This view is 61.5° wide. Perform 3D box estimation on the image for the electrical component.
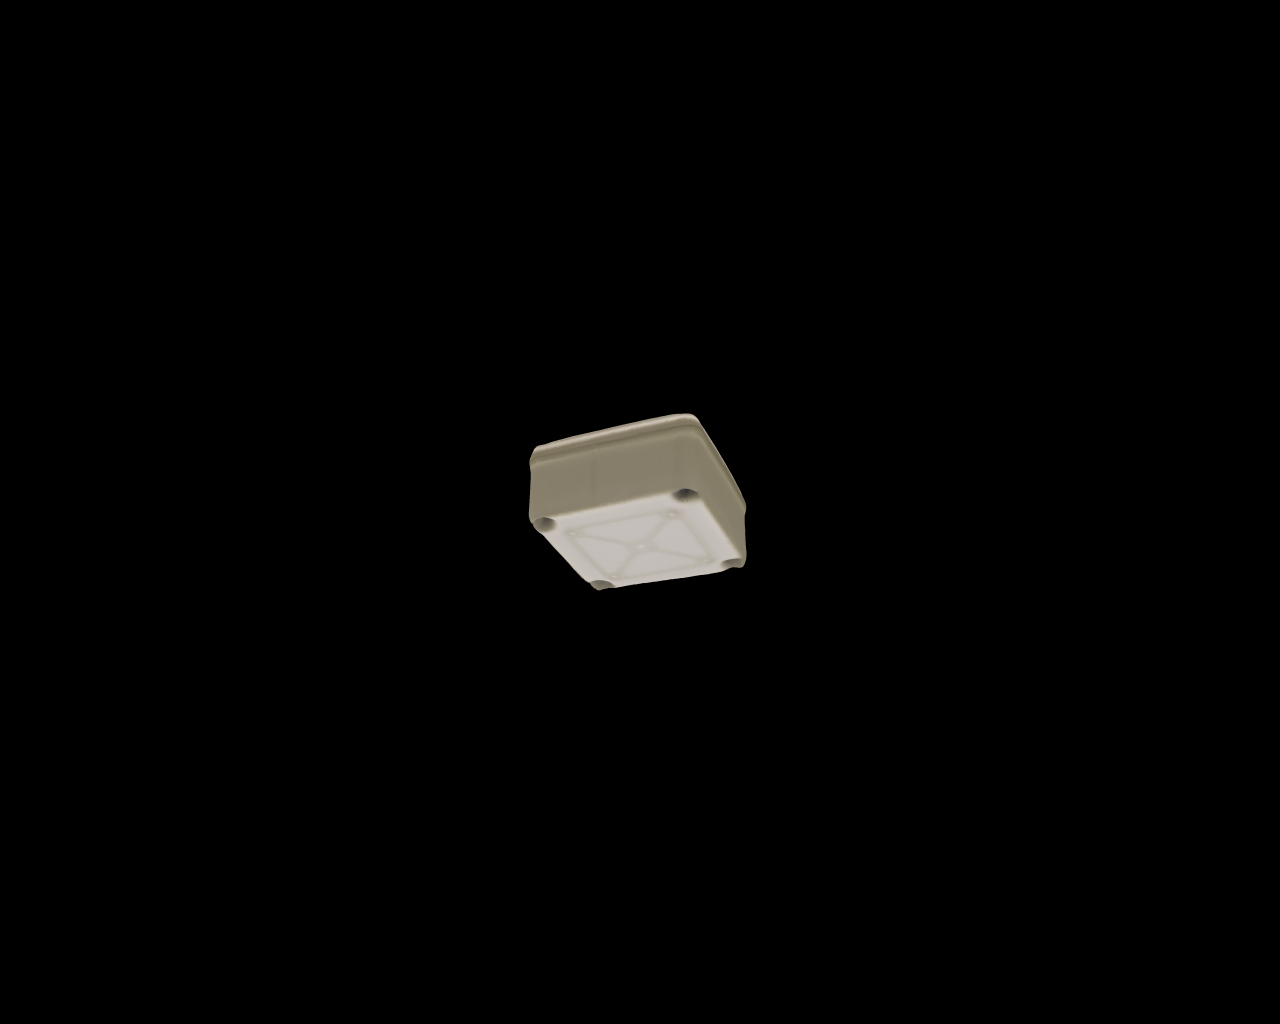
[{"bbox_3d":[0.001,-0.003,0.650,0.109,0.056,0.108,-11,-32,18],"label":"electrical component"}]
